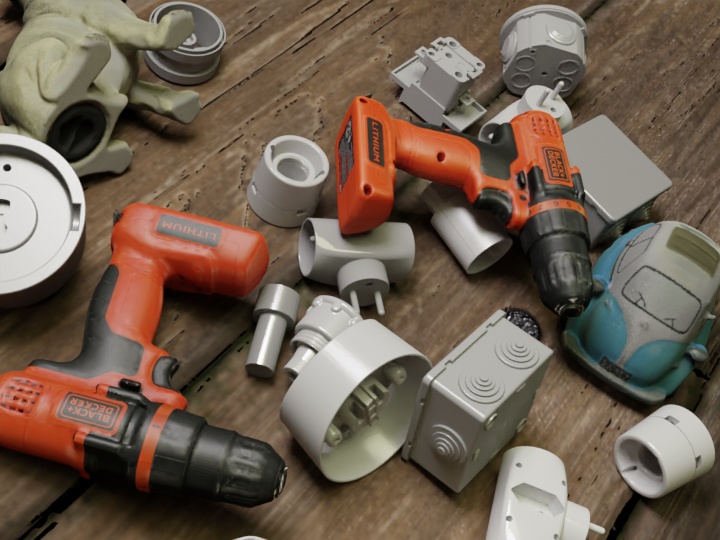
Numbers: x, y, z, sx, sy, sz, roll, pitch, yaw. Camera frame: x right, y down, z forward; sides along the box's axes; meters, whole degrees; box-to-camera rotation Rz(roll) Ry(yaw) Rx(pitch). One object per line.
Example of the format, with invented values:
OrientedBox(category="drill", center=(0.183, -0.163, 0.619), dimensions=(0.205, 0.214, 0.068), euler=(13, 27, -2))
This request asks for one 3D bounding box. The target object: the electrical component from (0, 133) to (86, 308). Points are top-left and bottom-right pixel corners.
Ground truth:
OrientedBox(category="electrical component", center=(-0.230, -0.027, 0.696), dimensions=(0.108, 0.060, 0.108), euler=(2, 72, -7))

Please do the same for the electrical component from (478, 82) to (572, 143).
OrientedBox(category="electrical component", center=(0.149, -0.130, 0.917), dimensions=(0.077, 0.079, 0.043), euler=(-29, 71, -35))

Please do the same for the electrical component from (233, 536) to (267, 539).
OrientedBox(category="electrical component", center=(-0.064, 0.174, 0.618), dimensions=(0.043, 0.062, 0.043), euler=(11, 52, -14))

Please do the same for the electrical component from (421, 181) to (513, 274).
OrientedBox(category="electrical component", center=(0.079, -0.041, 0.847), dimensions=(0.043, 0.043, 0.081), euler=(-21, 65, -32))

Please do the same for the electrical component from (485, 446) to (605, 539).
OrientedBox(category="electrical component", center=(0.125, 0.167, 0.711), dimensions=(0.079, 0.043, 0.077), euler=(23, 50, -4))

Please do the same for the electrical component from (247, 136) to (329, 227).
OrientedBox(category="electrical component", center=(-0.053, -0.068, 0.812), dimensions=(0.055, 0.047, 0.055), euler=(11, 52, -14))

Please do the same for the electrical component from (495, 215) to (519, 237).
OrientedBox(category="electrical component", center=(0.141, -0.040, 0.870), dimensions=(0.055, 0.045, 0.045), euler=(36, 50, 6))

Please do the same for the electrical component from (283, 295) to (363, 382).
OrientedBox(category="electrical component", center=(-0.027, 0.052, 0.737), dimensions=(0.048, 0.048, 0.062), euler=(37, 58, 7))

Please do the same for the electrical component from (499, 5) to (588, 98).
OrientedBox(category="electrical component", center=(0.167, -0.196, 0.975), dimensions=(0.080, 0.080, 0.051), euler=(13, 56, -12))

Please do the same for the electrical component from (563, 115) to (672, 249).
OrientedBox(category="electrical component", center=(0.201, -0.074, 0.916), dimensions=(0.100, 0.048, 0.099), euler=(-29, 70, -35))

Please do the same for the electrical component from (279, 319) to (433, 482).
OrientedBox(category="electrical component", center=(-0.001, 0.083, 0.691), dimensions=(0.064, 0.099, 0.099), euler=(42, 51, 20))

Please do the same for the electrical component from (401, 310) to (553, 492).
OrientedBox(category="electrical component", center=(0.079, 0.089, 0.716), dimensions=(0.048, 0.099, 0.100), euler=(35, 49, 22))

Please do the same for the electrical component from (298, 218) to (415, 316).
OrientedBox(category="electrical component", center=(0.000, 0.000, 0.784), dimensions=(0.077, 0.044, 0.079), euler=(2, 55, -20))

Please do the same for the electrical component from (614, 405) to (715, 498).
OrientedBox(category="electrical component", center=(0.216, 0.131, 0.768), dimensions=(0.047, 0.055, 0.055), euler=(-22, 66, -29))

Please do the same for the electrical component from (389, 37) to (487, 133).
OrientedBox(category="electrical component", center=(0.071, -0.159, 0.919), dimensions=(0.081, 0.063, 0.042), euler=(41, 52, 11))
